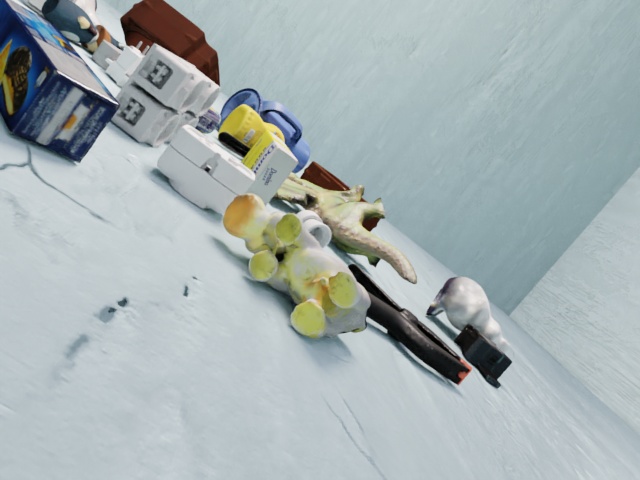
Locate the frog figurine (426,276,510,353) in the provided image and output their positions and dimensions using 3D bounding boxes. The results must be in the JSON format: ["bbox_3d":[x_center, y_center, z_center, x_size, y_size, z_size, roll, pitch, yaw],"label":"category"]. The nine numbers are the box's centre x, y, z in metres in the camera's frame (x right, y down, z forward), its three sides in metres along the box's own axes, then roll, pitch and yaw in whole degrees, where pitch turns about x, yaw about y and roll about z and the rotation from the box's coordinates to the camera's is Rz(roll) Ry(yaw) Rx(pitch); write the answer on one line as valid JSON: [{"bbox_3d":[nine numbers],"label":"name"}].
[{"bbox_3d":[0.298,0.146,0.989,0.160,0.124,0.135,29,-15,20],"label":"frog figurine"}]

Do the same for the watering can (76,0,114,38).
[{"bbox_3d":[-0.508,-0.493,1.056,0.343,0.104,0.227,50,2,-24],"label":"watering can"}]

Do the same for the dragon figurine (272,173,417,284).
[{"bbox_3d":[0.003,-0.047,0.940,0.242,0.121,0.416,16,15,-22],"label":"dragon figurine"}]
